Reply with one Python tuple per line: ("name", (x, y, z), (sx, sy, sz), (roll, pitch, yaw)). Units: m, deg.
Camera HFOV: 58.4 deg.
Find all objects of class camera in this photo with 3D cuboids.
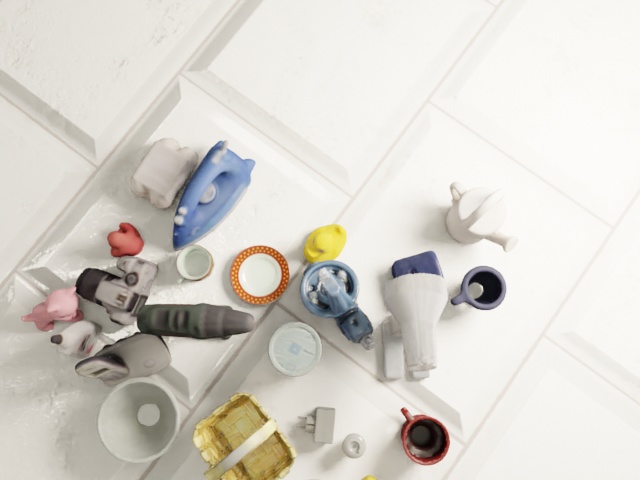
("camera", (-0.431, 0.092, 1.194), (0.136, 0.101, 0.143), (21, 82, 4))

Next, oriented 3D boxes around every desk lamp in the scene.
("desk lamp", (0.184, 0.175, 1.120), (0.118, 0.213, 0.203), (-2, 81, 1))

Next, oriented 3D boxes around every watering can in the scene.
("watering can", (0.332, -0.051, 1.165), (0.172, 0.194, 0.101), (28, 82, 5))

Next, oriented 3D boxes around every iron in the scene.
("iron", (-0.247, -0.095, 1.203), (0.118, 0.141, 0.258), (31, 82, 5))

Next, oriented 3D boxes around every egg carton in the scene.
("egg carton", (-0.339, -0.147, 1.248), (0.107, 0.069, 0.150), (29, 82, 5))

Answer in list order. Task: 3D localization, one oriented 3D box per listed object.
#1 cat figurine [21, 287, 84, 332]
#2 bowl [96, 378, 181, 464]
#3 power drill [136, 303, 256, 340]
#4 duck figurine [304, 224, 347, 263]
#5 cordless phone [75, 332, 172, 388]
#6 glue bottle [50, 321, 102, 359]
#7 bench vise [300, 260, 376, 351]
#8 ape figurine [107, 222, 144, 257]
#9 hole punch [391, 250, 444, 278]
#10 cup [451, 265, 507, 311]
("cat figurine", (-0.547, 0.142, 1.178), (0.128, 0.118, 0.067), (-20, 81, -3))
("bowl", (-0.358, 0.362, 1.164), (0.167, 0.075, 0.167), (0, 81, 0))
("power drill", (-0.229, 0.160, 1.128), (0.229, 0.208, 0.076), (1, 81, 1))
("duck figurine", (0.011, 0.004, 1.213), (0.104, 0.086, 0.077), (-38, 82, -5))
("cordless phone", (-0.386, 0.236, 1.128), (0.147, 0.185, 0.094), (-27, 81, -4))
("glue bottle", (-0.493, 0.199, 1.141), (0.037, 0.173, 0.078), (18, 81, 4))
("bench vise", (0.048, 0.116, 1.127), (0.207, 0.220, 0.121), (36, 83, 6))
("ape figurine", (-0.420, 0.002, 1.213), (0.076, 0.092, 0.078), (35, 83, 6))
("hole punch", (0.205, 0.085, 1.196), (0.101, 0.091, 0.108), (-15, 81, -2))
("cup", (0.319, 0.109, 1.190), (0.118, 0.095, 0.091), (-26, 81, -4))
